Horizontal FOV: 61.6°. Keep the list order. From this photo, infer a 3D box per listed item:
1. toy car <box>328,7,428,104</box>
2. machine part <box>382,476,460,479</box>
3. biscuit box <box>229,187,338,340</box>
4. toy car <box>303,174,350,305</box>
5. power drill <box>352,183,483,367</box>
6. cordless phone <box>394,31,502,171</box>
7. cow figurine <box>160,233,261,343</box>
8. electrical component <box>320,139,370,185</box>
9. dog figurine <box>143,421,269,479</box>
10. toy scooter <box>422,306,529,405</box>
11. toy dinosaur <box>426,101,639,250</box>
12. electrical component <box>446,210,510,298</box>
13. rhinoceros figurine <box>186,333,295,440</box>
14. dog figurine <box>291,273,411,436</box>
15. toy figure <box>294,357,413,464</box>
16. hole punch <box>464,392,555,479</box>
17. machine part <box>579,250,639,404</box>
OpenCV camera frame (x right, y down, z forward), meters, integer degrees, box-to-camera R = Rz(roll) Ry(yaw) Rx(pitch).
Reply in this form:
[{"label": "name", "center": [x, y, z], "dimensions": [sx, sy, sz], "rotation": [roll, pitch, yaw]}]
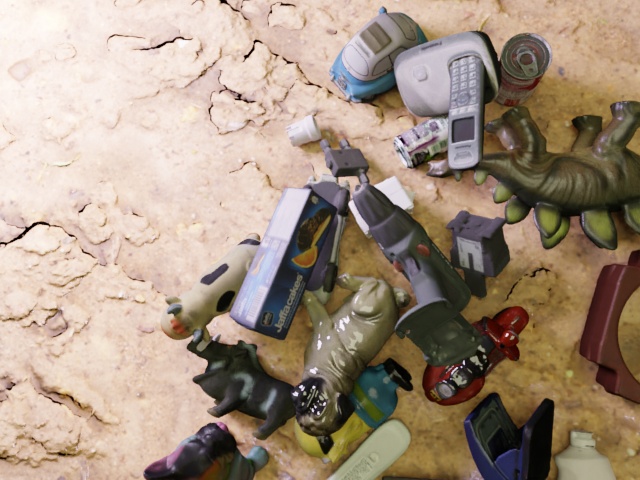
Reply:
[{"label": "toy car", "center": [0.089, -0.289, 0.817], "dimensions": [0.162, 0.103, 0.109], "rotation": [-35, 78, 0]}, {"label": "machine part", "center": [0.168, 0.363, 0.725], "dimensions": [0.243, 0.079, 0.079], "rotation": [0, 82, 9]}, {"label": "biscuit box", "center": [-0.048, 0.031, 0.734], "dimensions": [0.059, 0.062, 0.202], "rotation": [10, 74, 47]}, {"label": "toy car", "center": [-0.002, -0.002, 0.813], "dimensions": [0.074, 0.056, 0.201], "rotation": [9, 82, 12]}, {"label": "power drill", "center": [0.122, 0.048, 0.691], "dimensions": [0.086, 0.207, 0.231], "rotation": [-39, 116, 14]}, {"label": "cordless phone", "center": [0.173, -0.179, 0.741], "dimensions": [0.147, 0.088, 0.184], "rotation": [-3, 79, 43]}, {"label": "cow figurine", "center": [-0.147, 0.076, 0.780], "dimensions": [0.195, 0.127, 0.085], "rotation": [-39, 96, -1]}, {"label": "electrical component", "center": [0.039, -0.117, 0.819], "dimensions": [0.063, 0.021, 0.094], "rotation": [-9, 58, -29]}, {"label": "dog figurine", "center": [-0.164, 0.324, 0.708], "dimensions": [0.109, 0.219, 0.191], "rotation": [33, 87, 14]}, {"label": "toy scooter", "center": [0.213, 0.156, 0.719], "dimensions": [0.184, 0.135, 0.075], "rotation": [-43, 80, 2]}, {"label": "toy dinosaur", "center": [0.386, -0.085, 0.749], "dimensions": [0.472, 0.105, 0.198], "rotation": [-1, 90, 3]}, {"label": "electrical component", "center": [0.227, 0.022, 0.763], "dimensions": [0.075, 0.119, 0.048], "rotation": [14, 44, 45]}, {"label": "rhinoceros figurine", "center": [-0.118, 0.208, 0.791], "dimensions": [0.190, 0.073, 0.112], "rotation": [31, 89, 11]}, {"label": "dog figurine", "center": [0.046, 0.156, 0.715], "dimensions": [0.172, 0.121, 0.191], "rotation": [-23, 50, 21]}, {"label": "toy figure", "center": [0.045, 0.236, 0.761], "dimensions": [0.180, 0.082, 0.089], "rotation": [-44, 67, 5]}, {"label": "hole punch", "center": [0.250, 0.269, 0.705], "dimensions": [0.092, 0.142, 0.115], "rotation": [2, 99, 34]}, {"label": "machine part", "center": [0.466, 0.121, 0.705], "dimensions": [0.202, 0.087, 0.201], "rotation": [16, 89, 7]}]
